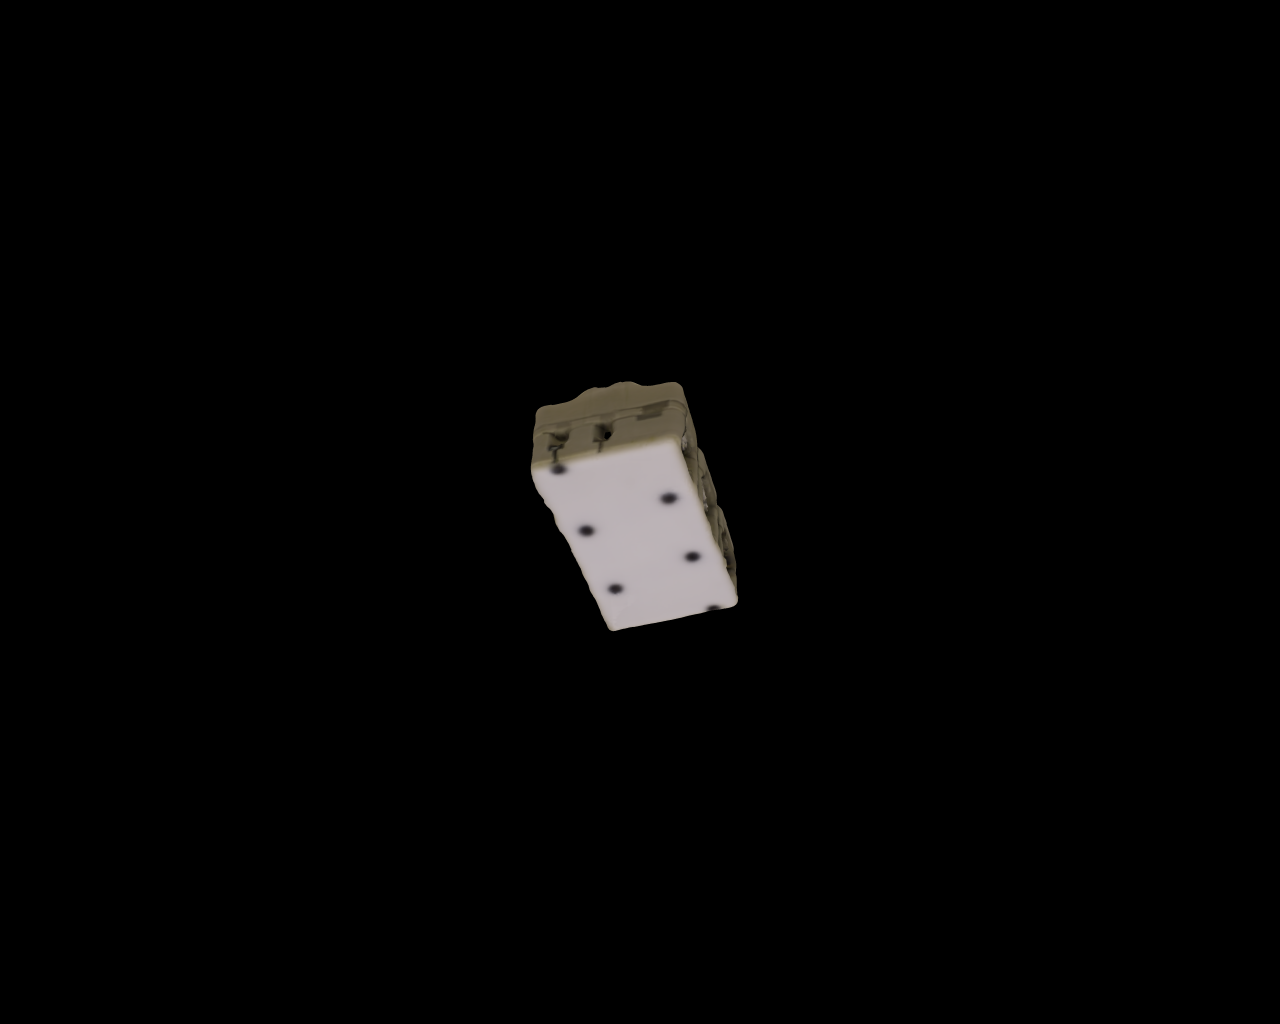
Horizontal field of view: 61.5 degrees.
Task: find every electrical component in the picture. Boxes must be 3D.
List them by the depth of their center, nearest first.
[{"bbox_3d":[0.001,-0.003,0.650,0.089,0.062,0.150,-11,-47,11],"label":"electrical component"}]
